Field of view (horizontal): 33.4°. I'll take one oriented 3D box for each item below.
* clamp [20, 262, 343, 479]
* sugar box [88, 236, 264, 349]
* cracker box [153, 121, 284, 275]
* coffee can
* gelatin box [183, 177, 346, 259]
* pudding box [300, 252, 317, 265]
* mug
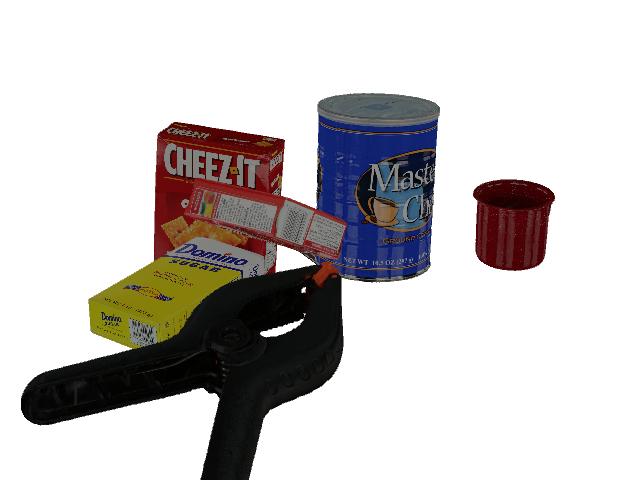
[{"bbox_3d":[-0.038,0.065,0.501,0.171,0.039,0.120,-30,52,-34],"label":"clamp"},{"bbox_3d":[-0.143,0.053,1.094,0.093,0.048,0.175,16,32,27],"label":"sugar box"},{"bbox_3d":[-0.142,-0.042,1.466,0.164,0.214,0.072,10,24,12],"label":"cracker box"},{"bbox_3d":[0.047,-0.048,0.914,0.103,0.140,0.103,1,19,-1],"label":"coffee can"},{"bbox_3d":[-0.035,-0.013,0.710,0.073,0.030,0.089,14,-3,30],"label":"gelatin box"},{"bbox_3d":[0.033,-0.004,1.317,0.113,0.039,0.090,-18,29,-26],"label":"pudding box"},{"bbox_3d":[0.231,-0.021,1.252,0.093,0.081,0.117,21,33,38],"label":"mug"}]
